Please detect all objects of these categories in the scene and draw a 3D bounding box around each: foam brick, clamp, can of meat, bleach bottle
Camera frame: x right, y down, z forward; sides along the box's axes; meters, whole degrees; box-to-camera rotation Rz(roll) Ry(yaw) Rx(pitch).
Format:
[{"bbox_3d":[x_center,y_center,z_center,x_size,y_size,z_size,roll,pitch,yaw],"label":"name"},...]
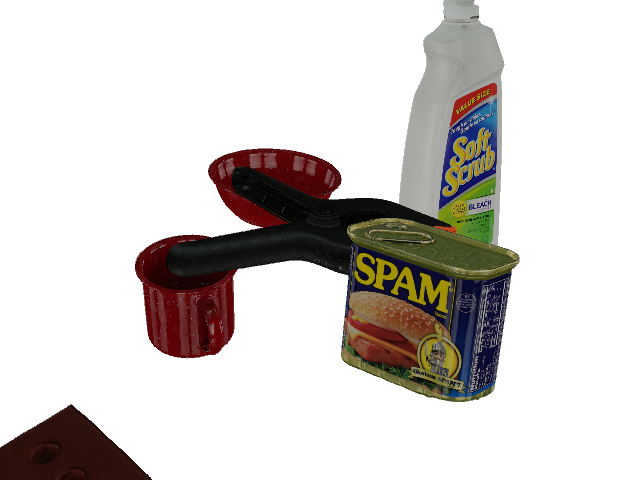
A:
[{"bbox_3d":[-0.109,0.124,0.484,0.052,0.051,0.078,-31,44,-32],"label":"foam brick"},{"bbox_3d":[0.000,-0.013,0.832,0.210,0.036,0.164,4,29,7],"label":"clamp"},{"bbox_3d":[0.061,0.040,0.635,0.102,0.084,0.057,19,22,38],"label":"can of meat"},{"bbox_3d":[0.117,-0.093,0.967,0.102,0.251,0.068,-12,23,-27],"label":"bleach bottle"}]

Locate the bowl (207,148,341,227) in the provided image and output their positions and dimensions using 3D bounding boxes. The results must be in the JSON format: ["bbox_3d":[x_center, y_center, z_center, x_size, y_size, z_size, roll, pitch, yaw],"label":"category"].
[{"bbox_3d":[-0.057,-0.058,1.296,0.162,0.055,0.162,4,26,-2],"label":"bowl"}]

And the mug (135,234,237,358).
[{"bbox_3d":[-0.114,0.059,0.969,0.093,0.081,0.117,-16,37,-24],"label":"mug"}]
